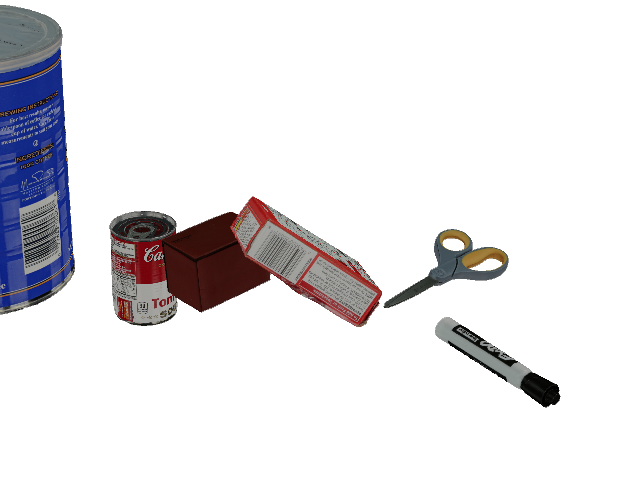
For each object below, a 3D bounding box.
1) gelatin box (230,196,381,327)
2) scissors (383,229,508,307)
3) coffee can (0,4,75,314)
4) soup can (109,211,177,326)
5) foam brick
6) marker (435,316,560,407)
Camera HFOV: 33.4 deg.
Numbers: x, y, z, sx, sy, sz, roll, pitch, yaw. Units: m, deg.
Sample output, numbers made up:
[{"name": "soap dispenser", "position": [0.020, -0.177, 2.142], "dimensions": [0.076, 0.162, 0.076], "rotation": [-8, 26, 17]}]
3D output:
[{"name": "gelatin box", "position": [-0.010, 0.013, 0.669], "dimensions": [0.089, 0.030, 0.073], "rotation": [33, 5, -17]}, {"name": "scissors", "position": [0.126, 0.028, 1.209], "dimensions": [0.201, 0.016, 0.096], "rotation": [-11, 41, -33]}, {"name": "coffee can", "position": [-0.187, -0.045, 0.572], "dimensions": [0.103, 0.140, 0.103], "rotation": [3, 28, -2]}, {"name": "soup can", "position": [-0.184, 0.029, 1.112], "dimensions": [0.068, 0.102, 0.068], "rotation": [2, 26, -1]}, {"name": "foam brick", "position": [-0.088, 0.016, 0.911], "dimensions": [0.078, 0.051, 0.053], "rotation": [-24, 33, -34]}, {"name": "marker", "position": [0.133, 0.092, 0.808], "dimensions": [0.020, 0.020, 0.121], "rotation": [0, 22, -39]}]
